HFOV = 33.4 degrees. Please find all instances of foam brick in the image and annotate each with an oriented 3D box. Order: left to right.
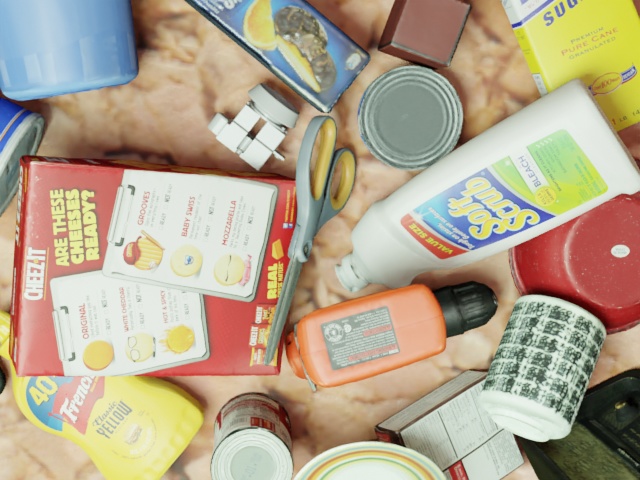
[{"bbox_3d":[0.083,-0.170,0.857,0.053,0.078,0.051,19,95,-7],"label":"foam brick"}]

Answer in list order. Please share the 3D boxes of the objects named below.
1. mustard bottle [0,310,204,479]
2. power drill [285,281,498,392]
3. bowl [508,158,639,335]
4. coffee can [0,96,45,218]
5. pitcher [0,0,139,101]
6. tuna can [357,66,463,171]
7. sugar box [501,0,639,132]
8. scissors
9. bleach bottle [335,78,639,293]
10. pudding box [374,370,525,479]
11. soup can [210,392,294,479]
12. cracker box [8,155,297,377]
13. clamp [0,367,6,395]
[{"bbox_3d":[-0.197,0.124,0.895,0.191,0.058,0.096,39,92,-7],"label":"mustard bottle"},{"bbox_3d":[0.057,0.070,0.836,0.184,0.187,0.057,-18,83,2],"label":"power drill"},{"bbox_3d":[0.244,0.008,0.901,0.162,0.055,0.162,0,98,-3],"label":"bowl"},{"bbox_3d":[-0.304,-0.083,0.838,0.140,0.103,0.103,27,96,-6],"label":"coffee can"},{"bbox_3d":[-0.218,-0.231,0.806,0.149,0.145,0.243,-9,101,-5],"label":"pitcher"},{"bbox_3d":[0.074,-0.102,0.888,0.086,0.034,0.086,0,98,-3],"label":"tuna can"},{"bbox_3d":[0.212,-0.173,0.879,0.093,0.048,0.176,-25,100,2],"label":"sugar box"},{"bbox_3d":[-0.006,0.001,0.864,0.016,0.096,0.202,9,90,27],"label":"scissors"},{"bbox_3d":[0.126,-0.024,0.869,0.251,0.068,0.102,-32,108,19],"label":"bleach bottle"},{"bbox_3d":[0.111,0.174,0.905,0.113,0.039,0.090,-26,98,-30],"label":"pudding box"},{"bbox_3d":[-0.056,0.173,0.886,0.068,0.102,0.068,0,97,-3],"label":"soup can"},{"bbox_3d":[-0.132,0.022,0.847,0.213,0.072,0.164,3,98,-23],"label":"cracker box"},{"bbox_3d":[-0.335,0.057,0.889,0.120,0.039,0.171,-9,95,-7],"label":"clamp"}]
